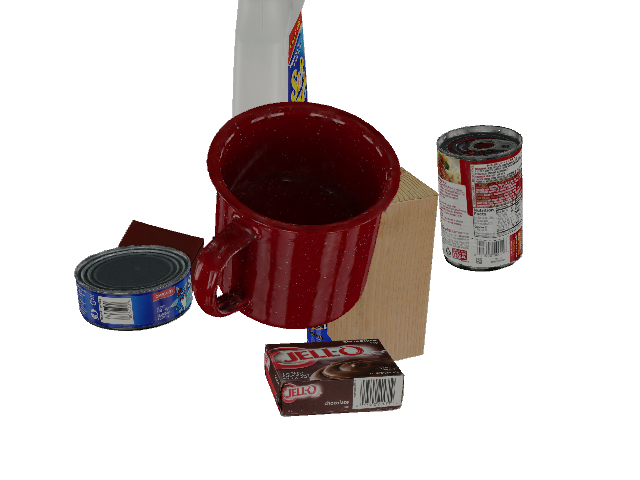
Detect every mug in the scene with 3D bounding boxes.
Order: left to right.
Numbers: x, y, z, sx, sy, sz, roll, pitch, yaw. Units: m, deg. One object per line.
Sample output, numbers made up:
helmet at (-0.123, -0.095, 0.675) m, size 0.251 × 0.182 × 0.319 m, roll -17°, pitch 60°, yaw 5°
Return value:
mug at (-0.019, -0.003, 0.530) m, size 0.093 × 0.081 × 0.117 m, roll 32°, pitch 50°, yaw 21°

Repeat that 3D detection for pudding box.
pudding box at (0.010, 0.122, 0.968) m, size 0.113 × 0.039 × 0.090 m, roll 0°, pitch 17°, yaw -12°

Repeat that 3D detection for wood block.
wood block at (0.068, 0.031, 1.228) m, size 0.090 × 0.206 × 0.090 m, roll -10°, pitch 28°, yaw -23°

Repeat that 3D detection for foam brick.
foam brick at (-0.164, 0.022, 1.082) m, size 0.078 × 0.051 × 0.053 m, roll 15°, pitch 33°, yaw 3°

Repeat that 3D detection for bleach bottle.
bleach bottle at (-0.047, -0.150, 0.966) m, size 0.068 × 0.251 × 0.102 m, roll 7°, pitch 28°, yaw 15°

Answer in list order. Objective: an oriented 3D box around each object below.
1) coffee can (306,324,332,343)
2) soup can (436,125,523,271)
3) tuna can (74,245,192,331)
coffee can at (0.030, 0.089, 1.515) m, size 0.103 × 0.140 × 0.103 m, roll 0°, pitch 21°, yaw 0°
soup can at (0.131, -0.034, 0.867) m, size 0.068 × 0.102 × 0.068 m, roll -5°, pitch 26°, yaw 2°
tuna can at (-0.139, 0.035, 0.798) m, size 0.086 × 0.034 × 0.086 m, roll -2°, pitch 22°, yaw 0°
